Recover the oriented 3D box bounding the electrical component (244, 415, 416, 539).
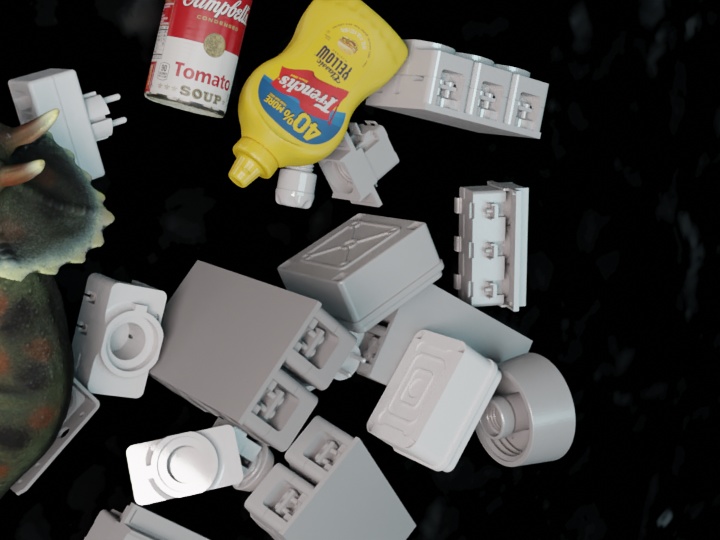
[{"bbox_3d":[-0.026,0.228,1.005,0.105,0.060,0.186,-49,142,-18],"label":"electrical component"}]

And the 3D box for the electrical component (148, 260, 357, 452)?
[{"bbox_3d":[-0.096,0.066,0.867,0.060,0.186,0.105,43,74,-35],"label":"electrical component"}]

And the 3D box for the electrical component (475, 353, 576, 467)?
[{"bbox_3d":[0.150,0.139,1.044,0.060,0.108,0.108,-9,105,-29],"label":"electrical component"}]

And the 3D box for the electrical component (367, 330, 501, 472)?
[{"bbox_3d":[0.069,0.121,0.995,0.057,0.078,0.113,37,77,-33],"label":"electrical component"}]

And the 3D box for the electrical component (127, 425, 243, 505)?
[{"bbox_3d":[-0.146,0.164,0.905,0.089,0.055,0.050,-11,81,-9],"label":"electrical component"}]

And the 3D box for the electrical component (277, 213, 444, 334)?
[{"bbox_3d":[0.000,0.000,0.976,0.109,0.109,0.056,-35,116,-27],"label":"electrical component"}]

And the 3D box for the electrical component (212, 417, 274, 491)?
[{"bbox_3d":[-0.111,0.168,0.968,0.055,0.048,0.066,38,76,-28],"label":"electrical component"}]

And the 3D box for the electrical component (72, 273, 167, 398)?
[{"bbox_3d":[-0.196,0.054,0.872,0.050,0.056,0.089,13,92,-38],"label":"electrical component"}]

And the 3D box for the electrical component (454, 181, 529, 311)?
[{"bbox_3d":[0.133,-0.025,1.098,0.063,0.079,0.121,-4,103,-14],"label":"electrical component"}]

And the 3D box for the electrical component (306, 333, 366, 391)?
[{"bbox_3d":[-0.026,0.077,0.988,0.077,0.079,0.043,-44,129,-19],"label":"electrical component"}]

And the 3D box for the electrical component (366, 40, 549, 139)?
[{"bbox_3d":[0.095,-0.171,1.022,0.150,0.089,0.061,7,95,-38],"label":"electrical component"}]

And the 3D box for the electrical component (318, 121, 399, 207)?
[{"bbox_3d":[-0.001,-0.101,0.995,0.064,0.042,0.081,-42,122,-25],"label":"electrical component"}]

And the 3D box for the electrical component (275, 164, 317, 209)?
[{"bbox_3d":[-0.055,-0.087,0.962,0.035,0.035,0.061,8,93,-38],"label":"electrical component"}]

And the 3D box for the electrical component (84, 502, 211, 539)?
[{"bbox_3d":[-0.175,0.253,0.926,0.121,0.063,0.078,37,77,-36],"label":"electrical component"}]

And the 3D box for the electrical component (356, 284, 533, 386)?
[{"bbox_3d":[0.076,0.081,1.081,0.186,0.060,0.105,29,82,-37],"label":"electrical component"}]

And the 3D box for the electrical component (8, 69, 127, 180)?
[{"bbox_3d":[-0.216,-0.114,0.826,0.076,0.047,0.083,-25,114,-31],"label":"electrical component"}]
